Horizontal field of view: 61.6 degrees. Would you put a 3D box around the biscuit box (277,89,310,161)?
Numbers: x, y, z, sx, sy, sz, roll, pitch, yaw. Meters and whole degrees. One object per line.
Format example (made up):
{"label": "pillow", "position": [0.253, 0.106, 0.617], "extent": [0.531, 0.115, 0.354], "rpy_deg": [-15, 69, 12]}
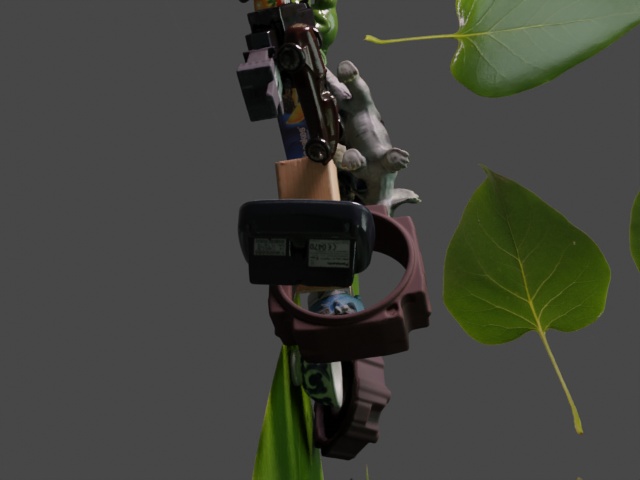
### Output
{"label": "biscuit box", "position": [-0.043, -0.217, 0.949], "extent": [0.063, 0.059, 0.202], "rpy_deg": [-91, 170, -55]}

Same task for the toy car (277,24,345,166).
{"label": "toy car", "position": [-0.004, -0.204, 0.766], "extent": [0.089, 0.053, 0.201], "rpy_deg": [-63, 142, -51]}

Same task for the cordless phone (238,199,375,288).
{"label": "cordless phone", "position": [-0.008, -0.002, 0.626], "extent": [0.184, 0.147, 0.088], "rpy_deg": [-25, 116, -82]}

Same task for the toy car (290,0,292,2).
{"label": "toy car", "position": [-0.070, -0.404, 0.957], "extent": [0.073, 0.056, 0.201], "rpy_deg": [15, 66, -76]}

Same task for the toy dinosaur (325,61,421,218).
{"label": "toy dinosaur", "position": [0.074, -0.188, 0.990], "extent": [0.192, 0.131, 0.405], "rpy_deg": [46, 24, -76]}

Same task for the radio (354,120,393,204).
{"label": "radio", "position": [0.088, -0.157, 1.171], "extent": [0.131, 0.073, 0.229], "rpy_deg": [-39, -132, 49]}

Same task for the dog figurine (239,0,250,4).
{"label": "dog figurine", "position": [-0.069, -0.417, 0.787], "extent": [0.191, 0.109, 0.219], "rpy_deg": [74, 15, -67]}

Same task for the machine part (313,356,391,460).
{"label": "machine part", "position": [0.045, 0.251, 0.844], "extent": [0.179, 0.056, 0.179], "rpy_deg": [-160, -90, -74]}

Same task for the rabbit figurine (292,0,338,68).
{"label": "rabbit figurine", "position": [-0.039, -0.451, 1.163], "extent": [0.170, 0.121, 0.158], "rpy_deg": [-41, 132, -60]}

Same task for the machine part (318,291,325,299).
{"label": "machine part", "position": [-0.002, -0.003, 0.981], "extent": [0.079, 0.079, 0.243], "rpy_deg": [73, 11, -54]}

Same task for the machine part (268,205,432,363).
{"label": "machine part", "position": [0.037, 0.052, 0.709], "extent": [0.087, 0.202, 0.201], "rpy_deg": [70, 14, -46]}

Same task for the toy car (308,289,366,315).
{"label": "toy car", "position": [0.021, 0.131, 0.992], "extent": [0.103, 0.109, 0.161], "rpy_deg": [60, 9, 24]}

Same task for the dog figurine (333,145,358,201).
{"label": "dog figurine", "position": [0.027, -0.164, 1.128], "extent": [0.172, 0.121, 0.190], "rpy_deg": [-21, 96, -68]}

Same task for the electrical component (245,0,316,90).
{"label": "electrical component", "position": [-0.052, -0.284, 0.791], "extent": [0.134, 0.058, 0.114], "rpy_deg": [-49, 131, -49]}

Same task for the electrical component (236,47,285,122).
{"label": "electrical component", "position": [-0.075, -0.194, 0.698], "extent": [0.119, 0.048, 0.074], "rpy_deg": [-90, 169, -47]}

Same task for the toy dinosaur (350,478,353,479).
{"label": "toy dinosaur", "position": [0.034, 0.435, 0.698], "extent": [0.470, 0.105, 0.199], "rpy_deg": [82, 2, -46]}
